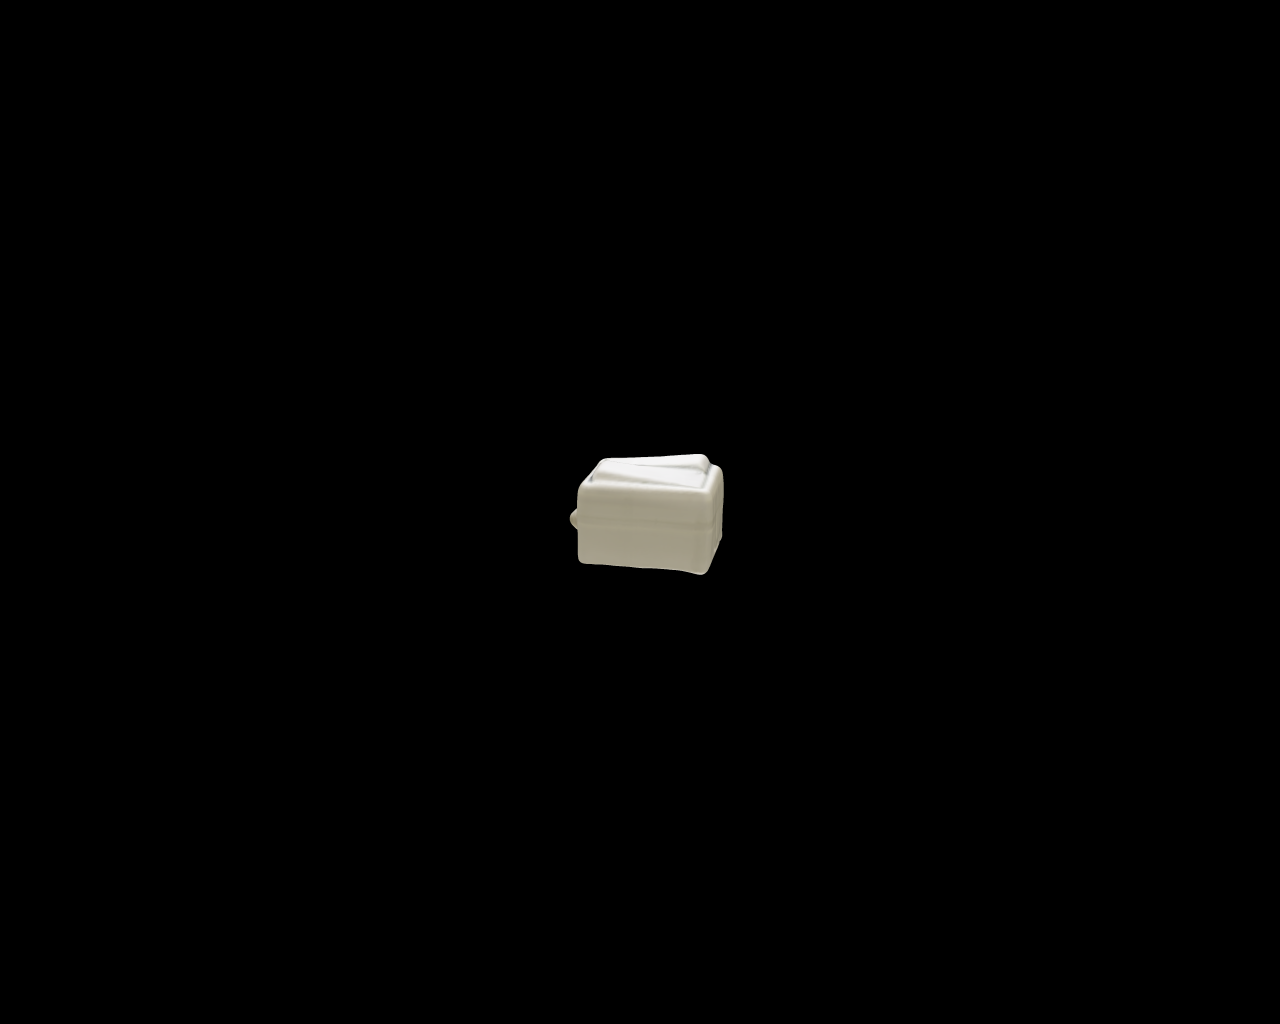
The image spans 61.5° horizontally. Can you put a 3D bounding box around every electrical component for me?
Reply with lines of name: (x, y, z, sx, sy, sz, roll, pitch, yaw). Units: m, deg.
electrical component: (0.001, -0.003, 0.650, 0.096, 0.061, 0.062, 4, 20, 12)
